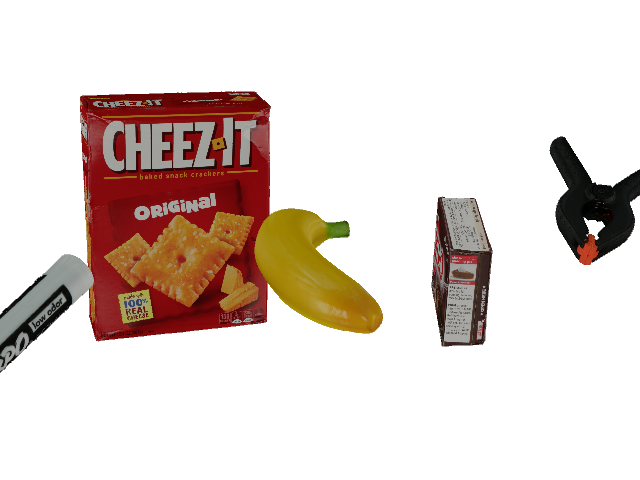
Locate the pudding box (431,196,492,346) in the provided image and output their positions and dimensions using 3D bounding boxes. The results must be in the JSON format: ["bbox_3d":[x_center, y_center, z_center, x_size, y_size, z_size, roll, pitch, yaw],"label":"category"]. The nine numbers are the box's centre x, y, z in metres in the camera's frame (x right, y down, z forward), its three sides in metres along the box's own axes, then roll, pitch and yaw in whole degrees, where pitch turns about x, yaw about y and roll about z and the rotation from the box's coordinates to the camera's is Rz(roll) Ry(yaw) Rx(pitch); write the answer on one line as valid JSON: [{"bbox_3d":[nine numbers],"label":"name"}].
[{"bbox_3d":[0.118,0.024,0.903,0.039,0.090,0.113,0,24,-1],"label":"pudding box"}]

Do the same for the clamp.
[{"bbox_3d":[0.279,-0.046,1.109,0.120,0.039,0.171,17,45,20],"label":"clamp"}]

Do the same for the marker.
[{"bbox_3d":[-0.139,0.049,0.440,0.020,0.020,0.121,0,36,39],"label":"marker"}]

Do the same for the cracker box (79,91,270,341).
[{"bbox_3d":[-0.130,-0.023,0.972,0.164,0.214,0.072,-4,20,-17],"label":"cracker box"}]

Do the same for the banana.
[{"bbox_3d":[-0.007,0.011,0.673,0.069,0.037,0.198,-4,18,-3],"label":"banana"}]
